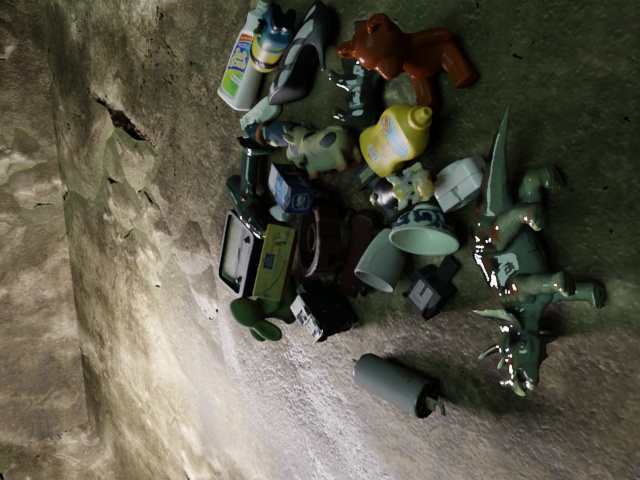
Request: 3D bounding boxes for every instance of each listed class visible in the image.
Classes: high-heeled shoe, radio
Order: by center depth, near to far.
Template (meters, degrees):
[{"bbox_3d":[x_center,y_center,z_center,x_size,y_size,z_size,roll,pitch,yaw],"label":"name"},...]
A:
[{"bbox_3d":[-0.054,-0.386,1.133,0.249,0.086,0.145,-15,80,51],"label":"high-heeled shoe"},{"bbox_3d":[-0.201,0.038,1.435,0.131,0.073,0.229,41,131,35],"label":"radio"}]

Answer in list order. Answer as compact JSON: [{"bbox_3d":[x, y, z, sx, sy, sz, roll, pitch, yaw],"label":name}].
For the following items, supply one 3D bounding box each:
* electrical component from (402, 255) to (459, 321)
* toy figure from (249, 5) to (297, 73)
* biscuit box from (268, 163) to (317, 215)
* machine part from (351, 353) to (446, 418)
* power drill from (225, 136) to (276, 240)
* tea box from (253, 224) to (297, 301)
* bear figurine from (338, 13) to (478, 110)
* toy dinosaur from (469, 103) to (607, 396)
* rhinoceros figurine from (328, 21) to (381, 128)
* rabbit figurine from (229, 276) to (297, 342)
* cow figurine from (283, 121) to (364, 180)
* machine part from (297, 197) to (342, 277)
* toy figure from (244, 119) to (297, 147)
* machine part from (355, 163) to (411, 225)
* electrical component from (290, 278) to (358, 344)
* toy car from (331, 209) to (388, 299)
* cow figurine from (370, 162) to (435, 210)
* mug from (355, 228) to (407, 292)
[{"bbox_3d":[0.208,0.083,0.982,0.075,0.048,0.119,52,140,25],"label":"electrical component"},{"bbox_3d":[-0.103,-0.416,1.120,0.082,0.089,0.180,33,167,-15],"label":"toy figure"},{"bbox_3d":[-0.064,-0.114,1.168,0.203,0.063,0.059,-124,43,-63],"label":"biscuit box"},{"bbox_3d":[0.152,0.293,1.093,0.243,0.079,0.079,16,114,48],"label":"machine part"},{"bbox_3d":[-0.162,-0.138,1.318,0.232,0.086,0.207,47,138,48],"label":"power drill"},{"bbox_3d":[-0.101,0.054,1.249,0.098,0.068,0.169,74,-153,-83],"label":"tea box"},{"bbox_3d":[0.136,-0.280,0.841,0.120,0.196,0.132,-26,82,47],"label":"bear figurine"},{"bbox_3d":[0.291,0.017,0.820,0.192,0.131,0.404,-24,77,50],"label":"toy dinosaur"},{"bbox_3d":[0.076,-0.306,1.000,0.112,0.073,0.190,17,115,48],"label":"rhinoceros figurine"},{"bbox_3d":[-0.148,0.175,1.339,0.121,0.170,0.159,-16,88,52],"label":"rabbit figurine"},{"bbox_3d":[-0.006,-0.195,1.125,0.195,0.085,0.127,-5,104,53],"label":"cow figurine"},{"bbox_3d":[-0.002,-0.003,1.149,0.179,0.056,0.179,-177,90,-73],"label":"machine part"},{"bbox_3d":[-0.114,-0.245,1.244,0.155,0.064,0.057,11,126,39],"label":"toy figure"},{"bbox_3d":[0.119,-0.095,1.044,0.084,0.039,0.139,-45,65,38],"label":"machine part"},{"bbox_3d":[0.004,0.151,1.196,0.134,0.115,0.058,55,135,20],"label":"electrical component"},{"bbox_3d":[0.082,0.028,1.114,0.089,0.053,0.202,23,121,22],"label":"toy car"},{"bbox_3d":[0.137,-0.088,0.925,0.167,0.098,0.068,-152,45,-87],"label":"cow figurine"},{"bbox_3d":[0.131,0.040,1.030,0.081,0.109,0.107,16,72,40],"label":"mug"}]
